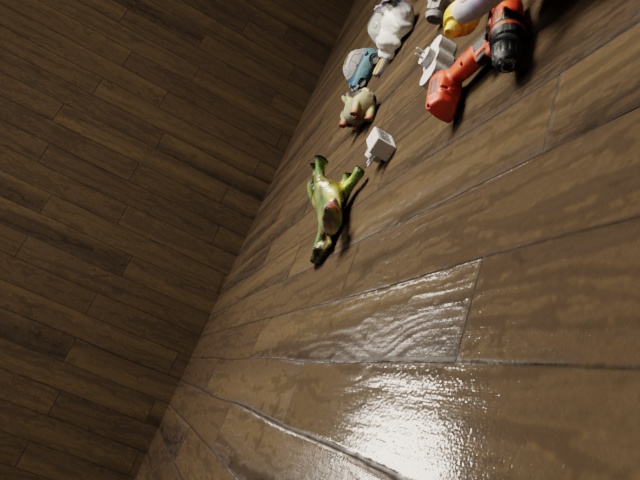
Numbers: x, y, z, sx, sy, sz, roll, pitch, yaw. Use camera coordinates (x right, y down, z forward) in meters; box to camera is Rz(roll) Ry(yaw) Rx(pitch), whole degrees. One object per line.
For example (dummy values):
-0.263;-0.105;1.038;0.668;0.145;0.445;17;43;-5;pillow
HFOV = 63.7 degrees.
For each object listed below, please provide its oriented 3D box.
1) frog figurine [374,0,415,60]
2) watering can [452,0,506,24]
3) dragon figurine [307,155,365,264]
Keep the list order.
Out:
0.222;-0.620;1.524;0.138;0.124;0.158;12;116;56;frog figurine
0.322;-0.436;0.710;0.349;0.103;0.226;-49;19;-6;watering can
0.004;-0.063;1.248;0.407;0.122;0.245;137;149;-79;dragon figurine
